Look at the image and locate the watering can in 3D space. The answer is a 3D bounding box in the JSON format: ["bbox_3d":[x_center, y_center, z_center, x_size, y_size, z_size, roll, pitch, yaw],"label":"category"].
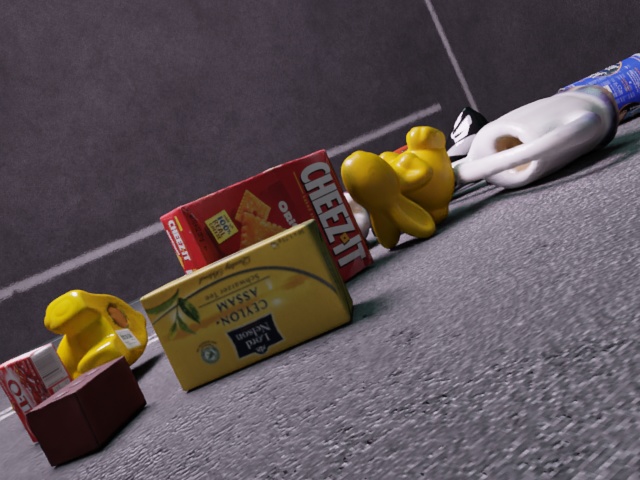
[{"bbox_3d":[0.286,-0.136,0.775,0.226,0.104,0.346,-25,5,-17],"label":"watering can"}]

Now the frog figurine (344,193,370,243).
[{"bbox_3d":[0.003,-0.042,0.840,0.137,0.159,0.123,-24,5,10],"label":"frog figurine"}]
